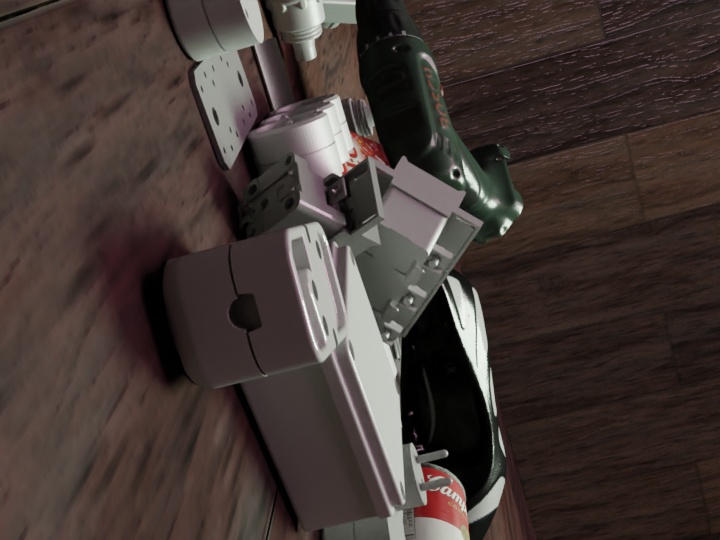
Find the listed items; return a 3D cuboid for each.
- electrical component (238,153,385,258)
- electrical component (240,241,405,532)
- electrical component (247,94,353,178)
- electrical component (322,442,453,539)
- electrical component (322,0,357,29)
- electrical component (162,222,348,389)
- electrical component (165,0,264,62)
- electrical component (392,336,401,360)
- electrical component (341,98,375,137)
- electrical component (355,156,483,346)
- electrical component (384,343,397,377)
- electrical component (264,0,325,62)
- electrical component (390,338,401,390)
[{"bbox_3d":[-0.029,-0.030,0.595,0.064,0.081,0.042,25,43,-42],"label":"electrical component"},{"bbox_3d":[-0.018,0.059,0.562,0.108,0.056,0.108,-90,164,-60],"label":"electrical component"},{"bbox_3d":[-0.032,-0.068,0.707,0.138,0.052,0.073,-77,152,-73],"label":"electrical component"},{"bbox_3d":[0.017,0.123,0.628,0.052,0.074,0.138,67,11,-46],"label":"electrical component"},{"bbox_3d":[-0.027,-0.261,1.050,0.076,0.083,0.047,-35,-116,57],"label":"electrical component"},{"bbox_3d":[-0.044,0.014,0.451,0.095,0.059,0.053,-36,111,-82],"label":"electrical component"},{"bbox_3d":[-0.073,-0.186,0.562,0.052,0.074,0.138,-70,144,-76],"label":"electrical component"},{"bbox_3d":[0.025,0.040,0.926,0.083,0.047,0.075,35,41,-78],"label":"electrical component"},{"bbox_3d":[-0.004,-0.138,0.989,0.043,0.062,0.043,-15,90,-82],"label":"electrical component"},{"bbox_3d":[0.013,-0.003,0.671,0.063,0.079,0.121,-60,180,-42],"label":"electrical component"},{"bbox_3d":[-0.002,0.050,0.750,0.040,0.040,0.078,-86,160,-66],"label":"electrical component"},{"bbox_3d":[-0.049,-0.200,0.866,0.048,0.048,0.062,-91,171,-59],"label":"electrical component"},{"bbox_3d":[0.049,0.092,0.963,0.079,0.043,0.077,88,-4,-62],"label":"electrical component"}]
